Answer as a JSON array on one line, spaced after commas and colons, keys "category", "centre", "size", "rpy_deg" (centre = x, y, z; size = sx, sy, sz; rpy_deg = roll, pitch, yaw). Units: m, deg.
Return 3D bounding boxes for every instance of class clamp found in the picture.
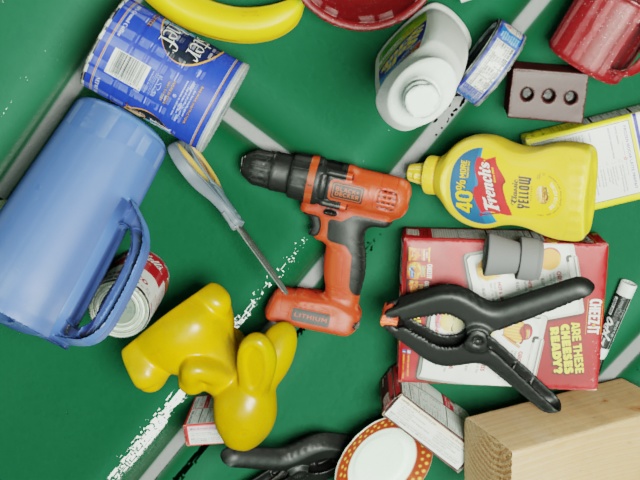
[{"category": "clamp", "centre": [-0.035, 0.253, 1.221], "size": [0.171, 0.039, 0.120], "rpy_deg": [-20, 146, -5]}, {"category": "clamp", "centre": [0.167, 0.103, 1.098], "size": [0.210, 0.036, 0.164], "rpy_deg": [4, 119, 9]}]

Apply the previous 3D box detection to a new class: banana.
[{"category": "banana", "centre": [-0.104, -0.240, 1.096], "size": [0.198, 0.037, 0.069], "rpy_deg": [8, 88, 0]}]

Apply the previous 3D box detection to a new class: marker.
[{"category": "marker", "centre": [0.319, 0.101, 1.181], "size": [0.020, 0.020, 0.121], "rpy_deg": [17, 109, -1]}]

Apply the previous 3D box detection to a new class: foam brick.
[{"category": "foam brick", "centre": [0.230, -0.151, 1.089], "size": [0.078, 0.051, 0.053], "rpy_deg": [4, 109, 3]}]

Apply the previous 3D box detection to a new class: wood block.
[{"category": "wood block", "centre": [0.265, 0.223, 1.143], "size": [0.205, 0.090, 0.091], "rpy_deg": [-10, 109, -22]}]

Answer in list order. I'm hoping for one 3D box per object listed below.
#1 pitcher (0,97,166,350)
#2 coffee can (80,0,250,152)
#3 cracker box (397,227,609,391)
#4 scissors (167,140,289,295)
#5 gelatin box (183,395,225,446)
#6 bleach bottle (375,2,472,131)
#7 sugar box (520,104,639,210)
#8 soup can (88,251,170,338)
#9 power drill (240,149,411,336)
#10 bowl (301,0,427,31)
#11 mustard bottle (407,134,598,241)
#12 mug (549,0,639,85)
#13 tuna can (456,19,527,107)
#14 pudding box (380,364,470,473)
[{"category": "pitcher", "centre": [-0.249, -0.016, 1.084], "size": [0.149, 0.145, 0.242], "rpy_deg": [33, 77, -21]}, {"category": "coffee can", "centre": [-0.157, -0.168, 1.086], "size": [0.140, 0.102, 0.103], "rpy_deg": [29, 108, -5]}, {"category": "cracker box", "centre": [0.192, 0.072, 1.151], "size": [0.213, 0.072, 0.164], "rpy_deg": [2, 104, 3]}, {"category": "scissors", "centre": [-0.100, -0.030, 1.107], "size": [0.016, 0.096, 0.202], "rpy_deg": [-36, 73, 9]}, {"category": "gelatin box", "centre": [-0.106, 0.204, 1.218], "size": [0.089, 0.073, 0.030], "rpy_deg": [-6, 108, 6]}, {"category": "bleach bottle", "centre": [0.098, -0.158, 0.991], "size": [0.103, 0.250, 0.068], "rpy_deg": [-42, 101, 15]}, {"category": "sugar box", "centre": [0.305, -0.086, 1.108], "size": [0.176, 0.048, 0.093], "rpy_deg": [-13, 105, 6]}, {"category": "soup can", "centre": [-0.207, 0.057, 1.163], "size": [0.068, 0.102, 0.068], "rpy_deg": [1, 108, 4]}, {"category": "power drill", "centre": [-0.008, 0.001, 1.154], "size": [0.184, 0.057, 0.188], "rpy_deg": [13, 109, 4]}, {"category": "bowl", "centre": [0.045, -0.291, 1.055], "size": [0.162, 0.055, 0.162], "rpy_deg": [1, 108, 4]}, {"category": "mustard bottle", "centre": [0.180, -0.058, 1.085], "size": [0.192, 0.058, 0.096], "rpy_deg": [9, 112, 25]}, {"category": "mug", "centre": [0.284, -0.200, 1.040], "size": [0.093, 0.117, 0.082], "rpy_deg": [12, 118, -36]}, {"category": "tuna can", "centre": [0.167, -0.178, 1.067], "size": [0.033, 0.086, 0.086], "rpy_deg": [34, 107, -6]}, {"category": "pudding box", "centre": [0.119, 0.196, 1.190], "size": [0.113, 0.090, 0.039], "rpy_deg": [36, 106, -8]}]
